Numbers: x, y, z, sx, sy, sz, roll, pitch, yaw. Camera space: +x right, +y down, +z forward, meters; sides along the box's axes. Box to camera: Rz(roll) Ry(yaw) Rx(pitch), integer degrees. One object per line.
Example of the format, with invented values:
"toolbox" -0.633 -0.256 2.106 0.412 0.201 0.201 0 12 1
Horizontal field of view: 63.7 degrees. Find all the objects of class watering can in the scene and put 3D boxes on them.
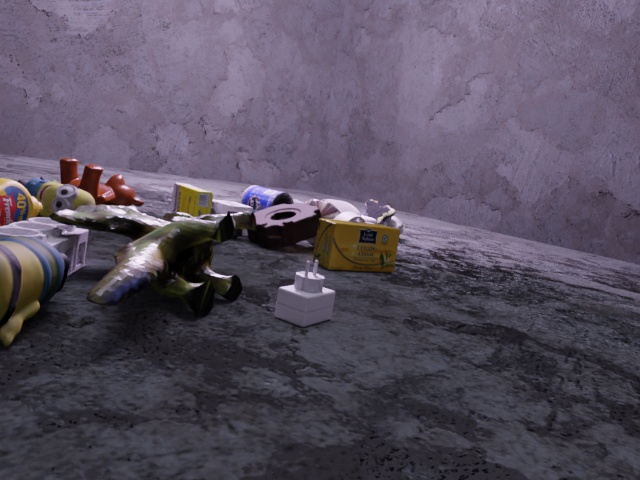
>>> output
"watering can" 0.005 -0.081 1.610 0.349 0.103 0.225 14 9 29

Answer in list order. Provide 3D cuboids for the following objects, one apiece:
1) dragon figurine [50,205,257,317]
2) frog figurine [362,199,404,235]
"dragon figurine" -0.230 0.004 0.660 0.243 0.122 0.411 12 6 16
"frog figurine" 0.210 -0.046 1.731 0.137 0.125 0.156 4 -33 29
